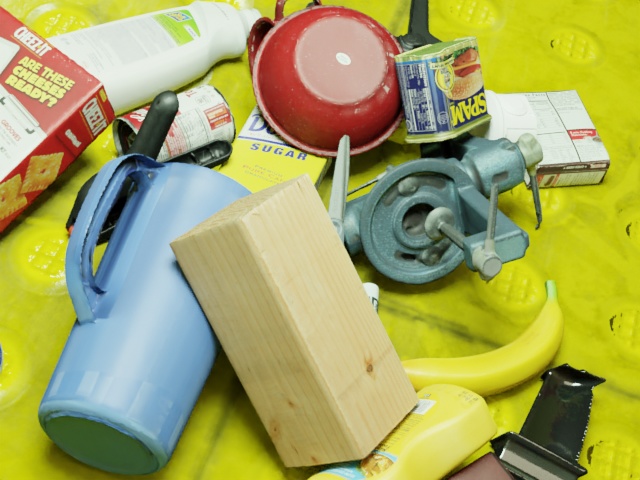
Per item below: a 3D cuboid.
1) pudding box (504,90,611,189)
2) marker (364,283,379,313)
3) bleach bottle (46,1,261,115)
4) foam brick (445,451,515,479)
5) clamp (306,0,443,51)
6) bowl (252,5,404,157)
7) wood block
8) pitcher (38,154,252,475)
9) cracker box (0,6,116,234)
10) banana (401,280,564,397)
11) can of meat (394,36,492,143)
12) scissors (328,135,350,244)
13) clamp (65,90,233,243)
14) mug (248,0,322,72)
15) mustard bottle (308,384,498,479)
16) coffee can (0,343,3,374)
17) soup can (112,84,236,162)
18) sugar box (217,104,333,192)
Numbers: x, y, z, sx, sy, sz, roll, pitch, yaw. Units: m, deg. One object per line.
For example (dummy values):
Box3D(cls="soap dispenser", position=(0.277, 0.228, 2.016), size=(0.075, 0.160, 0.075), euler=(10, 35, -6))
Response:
Box3D(cls="pudding box", position=(0.250, -0.110, 1.147), size=(0.090, 0.039, 0.113), euler=(-5, 52, -14))
Box3D(cls="marker", position=(0.042, 0.092, 0.958), size=(0.020, 0.020, 0.121), euler=(8, 51, -5))
Box3D(cls="bleach bottle", position=(-0.165, -0.192, 1.112), size=(0.250, 0.068, 0.103), euler=(-23, 61, -29))
Box3D(cls="foam brick", position=(0.137, 0.221, 0.855), size=(0.051, 0.053, 0.078), euler=(-26, 60, -28))
Box3D(cls="clamp", position=(0.088, -0.214, 1.196), size=(0.164, 0.036, 0.210), euler=(-14, 57, -20))
Box3D(cls="bowl", position=(0.016, -0.165, 1.037), size=(0.162, 0.055, 0.162), euler=(2, 77, -8))
Box3D(cls="wood block", position=(-0.018, 0.065, 0.840), size=(0.090, 0.090, 0.206), euler=(-36, 104, -46))
Box3D(cls="pitcher", position=(-0.141, 0.057, 0.872), size=(0.149, 0.145, 0.242), euler=(20, 54, 0))
Box3D(cls="cracker box", position=(-0.318, -0.096, 0.962), size=(0.164, 0.072, 0.213), euler=(37, 72, 16))
Box3D(cls="banana", position=(0.155, 0.104, 0.958), size=(0.197, 0.037, 0.070), euler=(-24, 65, -28))
Box3D(cls="can of meat", position=(0.120, -0.148, 1.040), size=(0.058, 0.084, 0.101), euler=(0, 18, 39))
Box3D(cls="scissors", position=(-0.006, 0.001, 0.945), size=(0.096, 0.016, 0.202), euler=(-7, 69, -6))
Box3D(cls="clamp", position=(-0.166, -0.061, 0.964), size=(0.171, 0.120, 0.039), euler=(-39, 54, -4))
Box3D(cls="mug", position=(-0.020, -0.205, 1.122), size=(0.081, 0.117, 0.093), euler=(-15, 23, -28))
Box3D(cls="mustard bottle", position=(0.045, 0.185, 0.839), size=(0.191, 0.096, 0.058), euler=(-31, 102, -29))
Box3D(cls="coffee can", position=(-0.305, 0.061, 0.833), size=(0.102, 0.140, 0.103), euler=(6, 52, -8))
Box3D(cls="soup can", position=(-0.141, -0.105, 1.042), size=(0.102, 0.069, 0.068), euler=(-27, 62, -28))
Box3D(cls="sugar box", position=(-0.051, -0.056, 1.038), size=(0.093, 0.048, 0.176), euler=(20, 52, 4))
